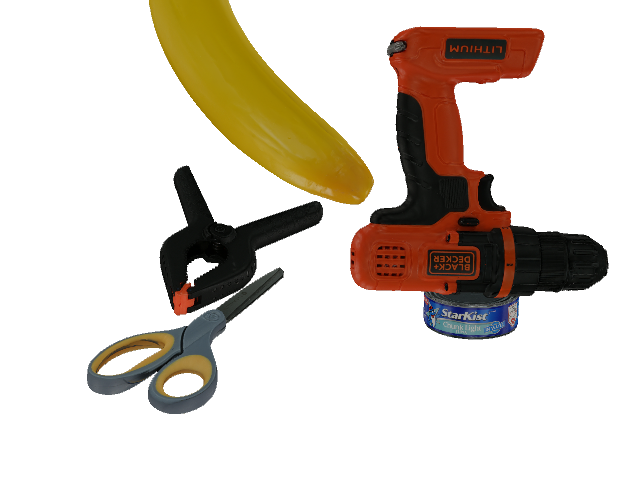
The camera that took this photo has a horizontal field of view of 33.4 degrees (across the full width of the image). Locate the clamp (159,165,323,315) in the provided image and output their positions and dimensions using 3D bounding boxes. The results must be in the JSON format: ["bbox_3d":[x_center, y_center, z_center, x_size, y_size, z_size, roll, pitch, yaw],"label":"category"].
[{"bbox_3d":[-0.109,-0.003,1.066,0.165,0.036,0.209,19,39,15],"label":"clamp"}]

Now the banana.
[{"bbox_3d":[-0.039,-0.093,0.503,0.069,0.198,0.037,-16,-29,-10],"label":"banana"}]

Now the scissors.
[{"bbox_3d":[-0.072,0.071,0.767,0.201,0.016,0.096,-23,38,-38],"label":"scissors"}]

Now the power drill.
[{"bbox_3d":[0.114,-0.053,0.746,0.184,0.188,0.057,1,4,-7],"label":"power drill"}]

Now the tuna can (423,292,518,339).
[{"bbox_3d":[0.135,0.059,0.957,0.086,0.034,0.086,-1,16,0],"label":"tuna can"}]
